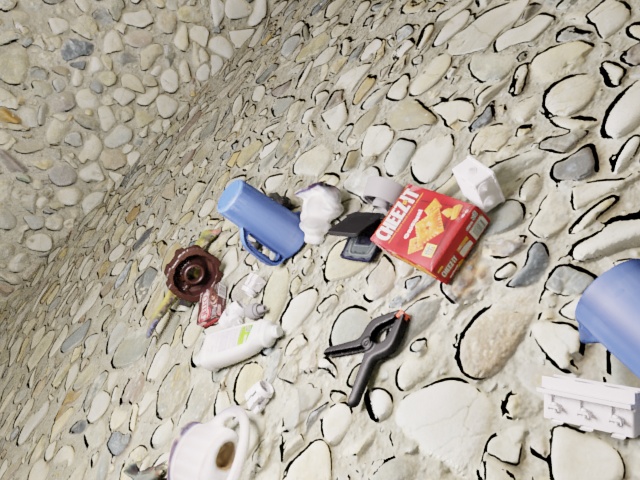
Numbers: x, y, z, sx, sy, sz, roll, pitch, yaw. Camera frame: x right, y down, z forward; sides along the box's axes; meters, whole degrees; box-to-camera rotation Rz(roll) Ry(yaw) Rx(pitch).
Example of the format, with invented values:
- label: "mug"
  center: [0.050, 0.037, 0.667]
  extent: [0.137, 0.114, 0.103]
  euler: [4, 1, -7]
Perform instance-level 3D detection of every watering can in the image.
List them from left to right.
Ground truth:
- label: "watering can"
  center: [-0.261, 0.536, 1.130]
  extent: [0.223, 0.102, 0.355]
  euler: [-10, 51, 44]

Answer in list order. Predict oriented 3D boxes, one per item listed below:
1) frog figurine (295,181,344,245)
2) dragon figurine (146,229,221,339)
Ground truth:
- label: "frog figurine"
  center: [0.004, -0.070, 1.397]
  extent: [0.136, 0.123, 0.160]
  euler: [-15, 85, 30]
- label: "dragon figurine"
  center: [-0.471, 0.125, 1.750]
  extent: [0.412, 0.121, 0.244]
  euler: [-53, 19, -5]
